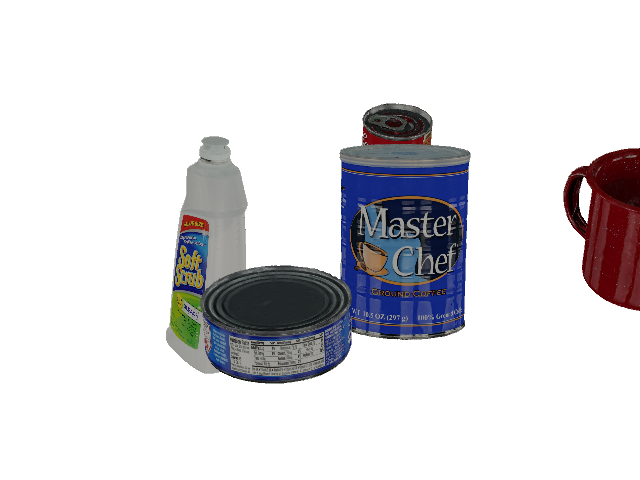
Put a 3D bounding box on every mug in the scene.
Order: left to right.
[{"bbox_3d":[0.214,-0.010,0.728,0.093,0.081,0.117,-26,40,-34],"label":"mug"}]

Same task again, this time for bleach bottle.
[{"bbox_3d":[-0.118,0.010,1.128,0.067,0.251,0.103,-13,30,-32],"label":"bleach bottle"}]

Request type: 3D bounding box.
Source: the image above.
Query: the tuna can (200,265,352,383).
[{"bbox_3d":[-0.024,0.047,0.608,0.086,0.034,0.086,-2,23,0],"label":"tuna can"}]

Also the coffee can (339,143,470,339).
[{"bbox_3d":[0.066,-0.002,0.852,0.103,0.140,0.103,0,11,0],"label":"coffee can"}]

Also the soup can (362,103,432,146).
[{"bbox_3d":[0.073,-0.076,1.060,0.068,0.102,0.068,1,36,-1],"label":"soup can"}]
